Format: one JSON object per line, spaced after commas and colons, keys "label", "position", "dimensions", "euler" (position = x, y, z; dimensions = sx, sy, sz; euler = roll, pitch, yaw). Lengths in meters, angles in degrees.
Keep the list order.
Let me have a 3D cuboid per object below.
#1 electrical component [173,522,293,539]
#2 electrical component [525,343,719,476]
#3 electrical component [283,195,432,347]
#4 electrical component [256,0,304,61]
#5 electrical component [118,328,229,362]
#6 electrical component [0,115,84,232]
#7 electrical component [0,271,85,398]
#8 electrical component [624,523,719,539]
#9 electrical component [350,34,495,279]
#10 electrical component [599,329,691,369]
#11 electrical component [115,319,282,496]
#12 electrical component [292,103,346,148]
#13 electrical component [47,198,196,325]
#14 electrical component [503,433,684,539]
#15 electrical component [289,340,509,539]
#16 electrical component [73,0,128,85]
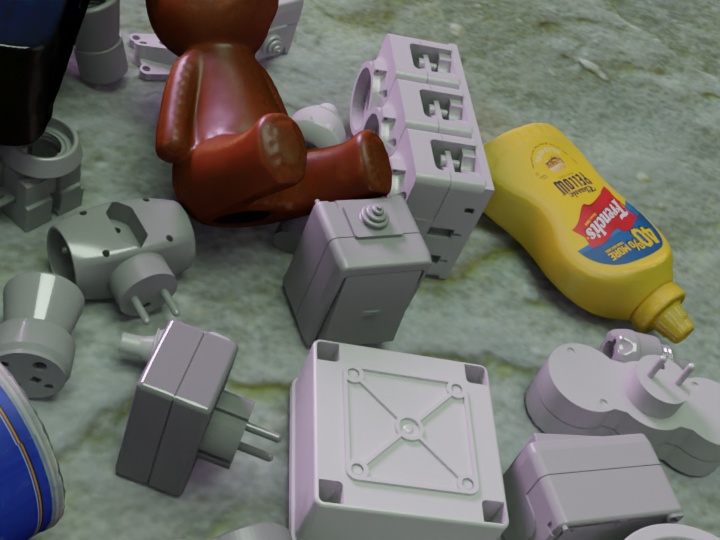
{"label": "electrical component", "position": [-0.085, 0.169, 0.494], "dimensions": [0.138, 0.052, 0.073], "euler": [-5, 52, -27]}
{"label": "electrical component", "position": [0.181, 0.078, 0.673], "dimensions": [0.138, 0.073, 0.052], "euler": [16, 46, -9]}
{"label": "electrical component", "position": [0.000, 0.000, 0.653], "dimensions": [0.062, 0.096, 0.061], "euler": [-5, 54, -26]}
{"label": "electrical component", "position": [-0.089, -0.204, 0.828], "dimensions": [0.062, 0.061, 0.096], "euler": [-27, 63, -38]}
{"label": "electrical component", "position": [-0.106, 0.048, 0.610], "dimensions": [0.061, 0.035, 0.035], "euler": [14, 46, -7]}
{"label": "electrical component", "position": [-0.196, -0.062, 0.657], "dimensions": [0.048, 0.055, 0.066], "euler": [41, 47, 16]}
{"label": "electrical component", "position": [-0.176, 0.035, 0.584], "dimensions": [0.045, 0.045, 0.055], "euler": [11, 47, -13]}
{"label": "electrical component", "position": [0.166, 0.197, 0.567], "dimensions": [0.108, 0.060, 0.108], "euler": [12, 46, -12]}
{"label": "electrical component", "position": [0.035, -0.081, 0.747], "dimensions": [0.062, 0.089, 0.150], "euler": [7, 47, -17]}
{"label": "electrical component", "position": [0.194, 0.061, 0.722], "dimensions": [0.061, 0.035, 0.035], "euler": [12, 46, -15]}
{"label": "electrical component", "position": [-0.078, 0.079, 0.557], "dimensions": [0.076, 0.083, 0.047], "euler": [22, 45, -3]}
{"label": "electrical component", "position": [-0.031, -0.097, 0.768], "dimensions": [0.048, 0.048, 0.062], "euler": [23, 38, -1]}
{"label": "electrical component", "position": [-0.133, 0.000, 0.635], "dimensions": [0.077, 0.043, 0.079], "euler": [-16, 57, -33]}
{"label": "electrical component", "position": [0.132, 0.130, 0.613], "dimensions": [0.096, 0.061, 0.061], "euler": [0, 50, -23]}
{"label": "electrical component", "position": [0.018, 0.102, 0.596], "dimensions": [0.109, 0.056, 0.108], "euler": [10, 47, -14]}
{"label": "electrical component", "position": [-0.184, -0.163, 0.748], "dimensions": [0.044, 0.065, 0.044], "euler": [-1, 45, 1]}
